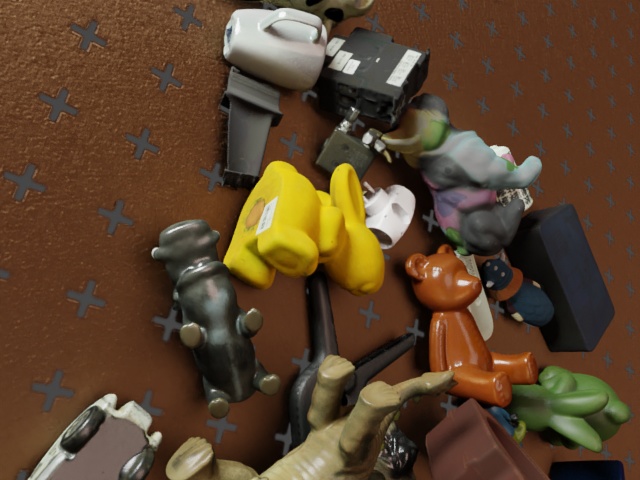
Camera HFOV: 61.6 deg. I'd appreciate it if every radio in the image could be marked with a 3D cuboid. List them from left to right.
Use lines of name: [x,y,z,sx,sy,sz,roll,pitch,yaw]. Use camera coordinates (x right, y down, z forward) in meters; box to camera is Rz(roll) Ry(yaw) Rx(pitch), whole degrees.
radio: [0.405,0.060,0.902,0.131,0.073,0.229,-32,101,-37]

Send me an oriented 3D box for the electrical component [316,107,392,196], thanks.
electrical component: [0.039,-0.099,0.656,0.078,0.102,0.045,35,25,-9]

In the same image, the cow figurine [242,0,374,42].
cow figurine: [-0.023,-0.310,0.652,0.195,0.127,0.085,4,77,-21]

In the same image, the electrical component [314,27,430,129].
electrical component: [0.058,-0.207,0.677,0.134,0.058,0.115,23,56,18]

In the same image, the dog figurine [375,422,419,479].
dog figurine: [0.055,0.314,0.590,0.172,0.121,0.190,-23,80,-40]

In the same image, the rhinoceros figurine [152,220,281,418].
rhinoceros figurine: [-0.099,0.073,0.511,0.073,0.112,0.190,-20,106,-14]

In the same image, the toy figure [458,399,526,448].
toy figure: [0.245,0.295,0.730,0.089,0.082,0.180,-13,85,-39]

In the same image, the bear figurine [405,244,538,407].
bear figurine: [0.194,0.103,0.707,0.120,0.132,0.195,-8,91,-45]

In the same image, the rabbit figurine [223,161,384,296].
rabbit figurine: [-0.001,-0.002,0.598,0.173,0.122,0.162,28,49,-22]

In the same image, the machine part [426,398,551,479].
machine part: [0.210,0.290,0.586,0.087,0.201,0.201,-42,90,5]

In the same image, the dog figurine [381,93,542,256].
dog figurine: [0.162,-0.087,0.724,0.219,0.108,0.191,15,105,-9]

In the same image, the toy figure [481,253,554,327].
toy figure: [0.297,0.079,0.829,0.154,0.058,0.064,37,49,-19]

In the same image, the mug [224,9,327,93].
mug: [-0.051,-0.224,0.614,0.107,0.109,0.080,6,81,-22]

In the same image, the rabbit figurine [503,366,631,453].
rabbit figurine: [0.349,0.256,0.787,0.170,0.159,0.121,7,86,-19]

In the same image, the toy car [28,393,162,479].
toy car: [-0.212,0.219,0.430,0.073,0.056,0.202,45,56,-13]

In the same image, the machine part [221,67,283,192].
machine part: [-0.081,-0.122,0.608,0.084,0.039,0.139,23,66,-36]

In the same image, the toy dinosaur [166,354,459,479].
toy dinosaur: [-0.049,0.257,0.474,0.471,0.105,0.198,-28,123,-23]

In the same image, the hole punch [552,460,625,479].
hole punch: [0.410,0.395,0.802,0.092,0.142,0.116,58,41,-14]
